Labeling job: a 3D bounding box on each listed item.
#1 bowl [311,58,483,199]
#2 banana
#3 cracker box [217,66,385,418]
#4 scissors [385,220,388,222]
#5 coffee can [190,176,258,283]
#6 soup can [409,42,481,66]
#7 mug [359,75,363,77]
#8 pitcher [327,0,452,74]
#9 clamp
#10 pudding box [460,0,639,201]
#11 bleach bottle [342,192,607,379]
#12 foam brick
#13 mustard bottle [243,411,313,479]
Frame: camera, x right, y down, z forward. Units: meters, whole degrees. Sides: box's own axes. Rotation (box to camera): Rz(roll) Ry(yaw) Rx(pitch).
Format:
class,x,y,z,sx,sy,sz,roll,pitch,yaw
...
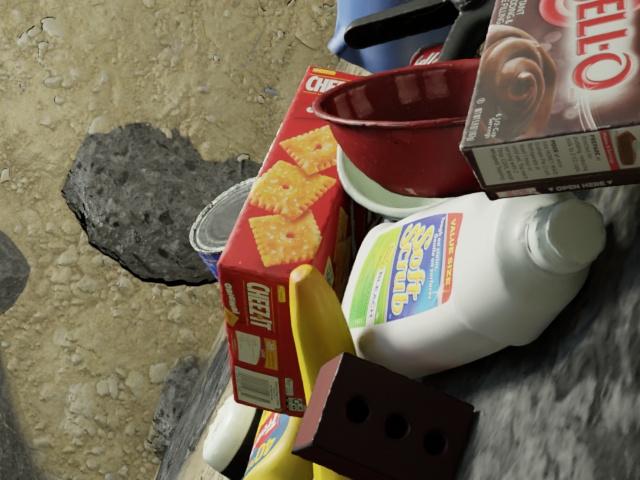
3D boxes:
class,x,y,z,sx,sy,sz,roll,pitch,yaw
bowl,0.078,-0.064,0.626,0.162,0.162,0.055,-84,-12,-70
banana,0.009,0.111,0.620,0.069,0.037,0.198,-11,-84,-82
cracker box,-0.005,0.001,0.803,0.164,0.072,0.213,88,-162,-48
scissors,0.056,0.001,0.990,0.096,0.016,0.202,-86,22,-73
coffee can,-0.039,0.026,0.968,0.103,0.140,0.103,-23,32,15
soup can,0.091,-0.094,0.829,0.069,0.068,0.102,125,167,-58
mug,0.069,-0.097,0.925,0.082,0.117,0.093,19,124,57
pitcher,0.086,-0.281,0.976,0.243,0.145,0.149,88,-163,-51
clamp,0.113,-0.166,0.807,0.171,0.120,0.039,-32,-33,2
pudding box,0.117,-0.072,0.469,0.090,0.039,0.113,-7,47,28
bleach bottle,0.079,0.015,0.569,0.251,0.068,0.102,140,150,-70
foam brick,0.032,0.100,0.560,0.051,0.078,0.053,133,158,-68
mustard bottle,-0.025,0.166,0.855,0.096,0.058,0.191,-53,14,39
